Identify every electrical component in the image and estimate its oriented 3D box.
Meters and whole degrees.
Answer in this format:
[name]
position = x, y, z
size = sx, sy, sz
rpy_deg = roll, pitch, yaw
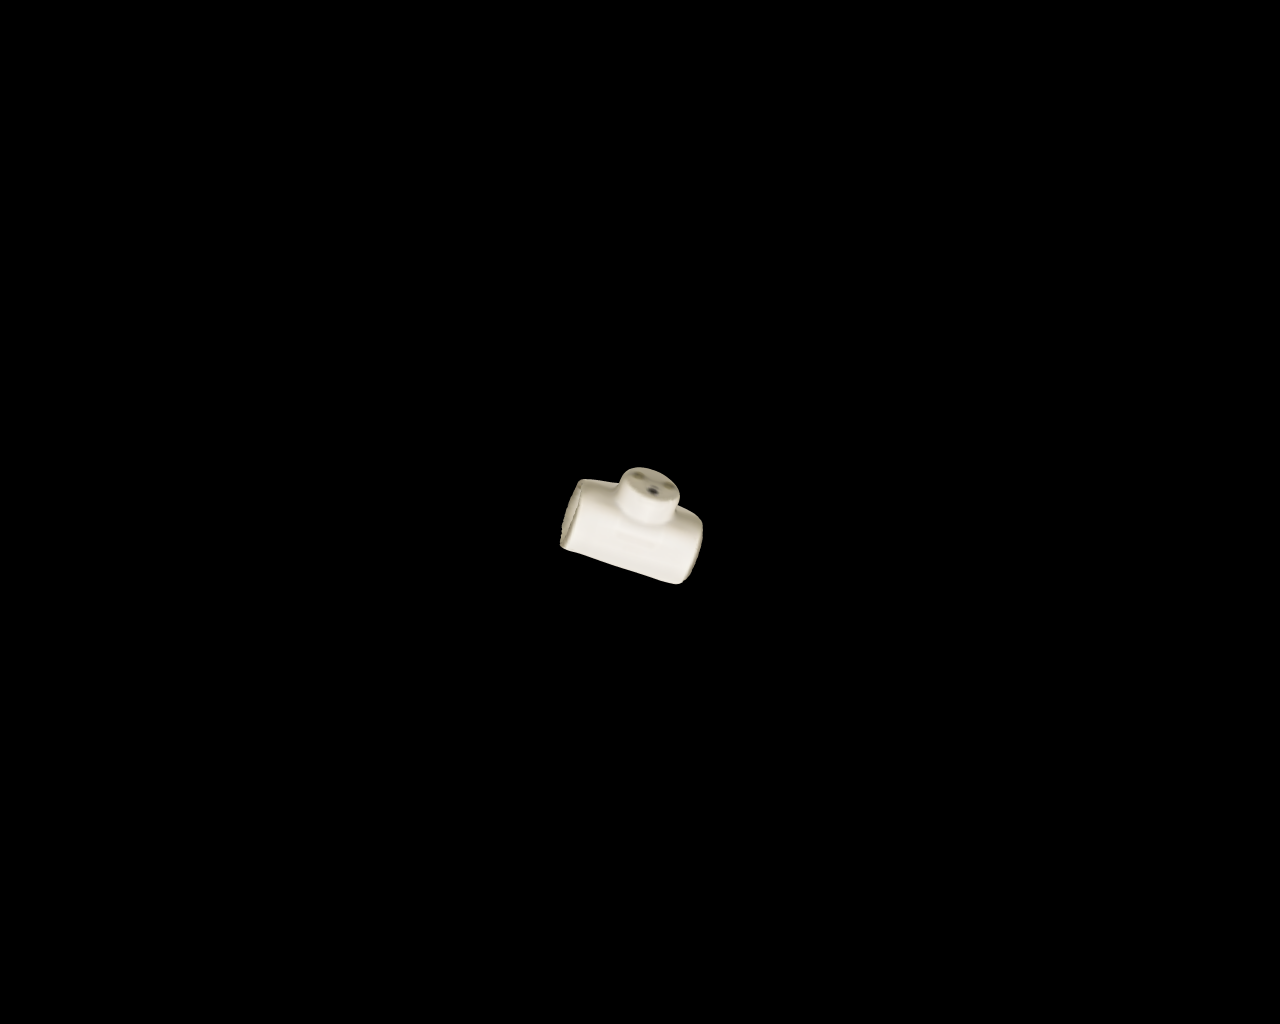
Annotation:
[electrical component]
position = 0.001, -0.003, 0.650
size = 0.077, 0.079, 0.043
rpy_deg = 18, 29, -10
